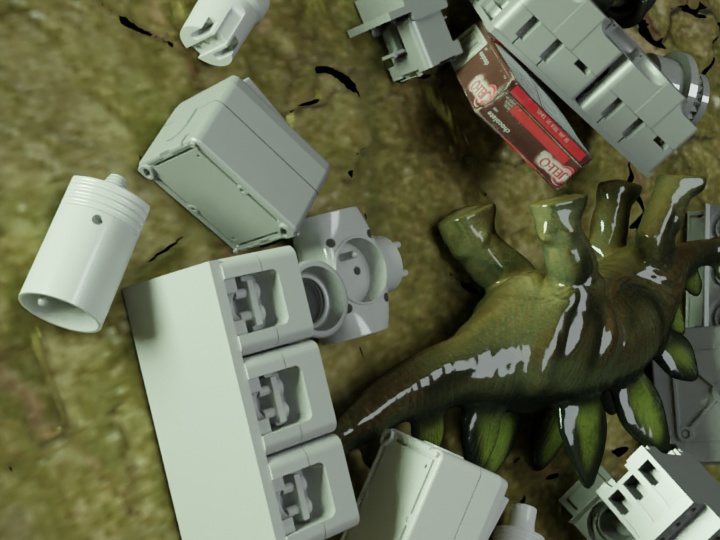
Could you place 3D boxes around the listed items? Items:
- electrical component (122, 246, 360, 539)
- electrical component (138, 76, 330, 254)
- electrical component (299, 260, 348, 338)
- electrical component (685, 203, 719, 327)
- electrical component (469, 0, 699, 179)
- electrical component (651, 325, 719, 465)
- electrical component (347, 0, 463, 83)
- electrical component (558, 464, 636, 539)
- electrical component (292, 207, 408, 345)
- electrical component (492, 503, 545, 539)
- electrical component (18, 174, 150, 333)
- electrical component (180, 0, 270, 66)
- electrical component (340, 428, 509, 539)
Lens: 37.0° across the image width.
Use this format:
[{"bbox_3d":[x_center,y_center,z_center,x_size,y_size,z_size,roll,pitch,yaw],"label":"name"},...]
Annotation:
[{"bbox_3d":[-0.061,0.070,0.571,0.062,0.089,0.150,-13,89,-42],"label":"electrical component"},{"bbox_3d":[-0.065,-0.057,0.615,0.096,0.062,0.061,42,56,-26],"label":"electrical component"},{"bbox_3d":[-0.041,0.020,0.623,0.045,0.055,0.045,10,74,-39],"label":"electrical component"},{"bbox_3d":[0.328,0.008,0.938,0.063,0.079,0.121,35,57,-56],"label":"electrical component"},{"bbox_3d":[0.166,-0.165,0.805,0.186,0.060,0.105,34,23,-31],"label":"electrical component"},{"bbox_3d":[0.291,0.099,0.853,0.056,0.109,0.108,20,65,-62],"label":"electrical component"},{"bbox_3d":[0.036,-0.166,0.741,0.081,0.042,0.063,-33,105,-39],"label":"electrical component"},{"bbox_3d":[0.190,0.181,0.777,0.081,0.042,0.064,48,18,23],"label":"electrical component"},{"bbox_3d":[0.000,0.000,0.670,0.079,0.044,0.077,-15,91,-42],"label":"electrical component"},{"bbox_3d":[0.105,0.188,0.720,0.043,0.043,0.062,32,60,-32],"label":"electrical component"},{"bbox_3d":[-0.139,-0.013,0.553,0.043,0.043,0.081,33,60,-31],"label":"electrical component"},{"bbox_3d":[-0.081,-0.150,0.637,0.040,0.040,0.046,39,64,-28],"label":"electrical component"},{"bbox_3d":[0.034,0.148,0.609,0.061,0.062,0.096,27,83,-27],"label":"electrical component"}]
